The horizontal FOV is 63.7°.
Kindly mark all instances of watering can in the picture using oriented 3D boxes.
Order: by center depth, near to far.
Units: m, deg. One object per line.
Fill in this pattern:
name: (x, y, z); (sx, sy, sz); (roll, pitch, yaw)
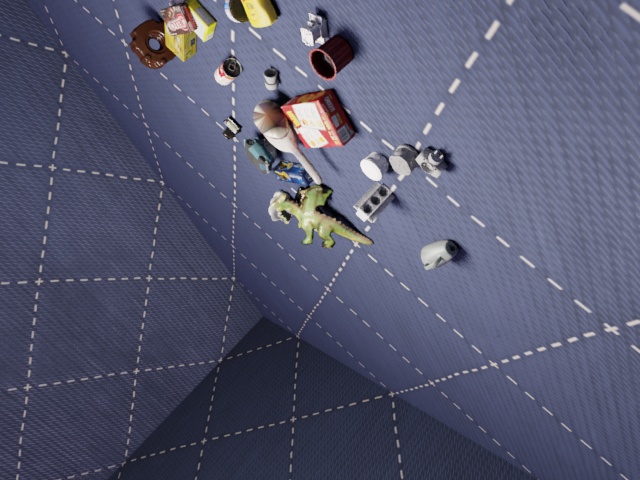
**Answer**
watering can: (-0.113, -0.344, 1.749); (0.351, 0.104, 0.222); (52, -176, 17)

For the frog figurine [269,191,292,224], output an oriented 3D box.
frog figurine: (-0.187, -0.154, 2.281); (0.161, 0.123, 0.135); (34, 123, 46)

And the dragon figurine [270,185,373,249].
dragon figurine: (0.006, -0.101, 2.001); (0.410, 0.125, 0.237); (6, 129, 12)
